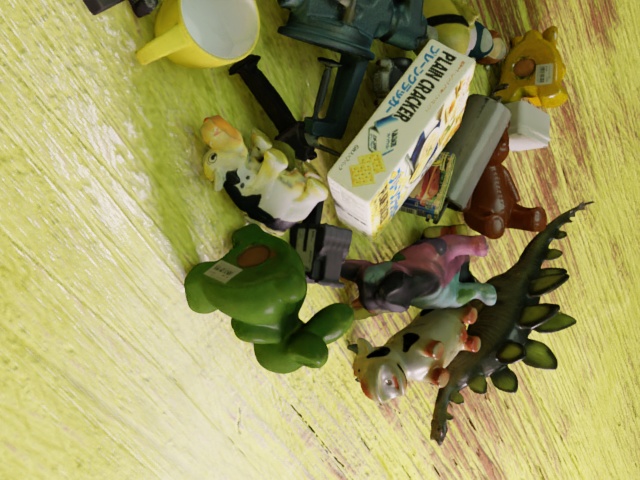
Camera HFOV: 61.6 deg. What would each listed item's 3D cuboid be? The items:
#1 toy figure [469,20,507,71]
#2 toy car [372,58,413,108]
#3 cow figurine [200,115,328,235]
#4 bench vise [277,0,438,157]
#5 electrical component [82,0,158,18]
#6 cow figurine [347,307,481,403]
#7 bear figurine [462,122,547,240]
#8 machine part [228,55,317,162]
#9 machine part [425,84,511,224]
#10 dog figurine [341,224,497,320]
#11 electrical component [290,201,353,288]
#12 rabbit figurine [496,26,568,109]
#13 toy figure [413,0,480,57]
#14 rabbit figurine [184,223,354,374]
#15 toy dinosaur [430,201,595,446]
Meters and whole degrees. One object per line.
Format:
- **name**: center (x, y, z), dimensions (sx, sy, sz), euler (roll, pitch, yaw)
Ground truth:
- **toy figure**: center (0.276, -0.329, 0.916), dimensions (0.154, 0.058, 0.064), euler (1, 130, -43)
- **toy car**: center (0.149, -0.226, 0.809), dimensions (0.201, 0.056, 0.073), euler (-6, 103, -40)
- **cow figurine**: center (-0.078, -0.069, 0.604), dimensions (0.167, 0.068, 0.098), euler (28, 113, -38)
- **bench vise**: center (0.036, -0.225, 0.665), dimensions (0.223, 0.129, 0.240), euler (2, 112, -40)
- **electrical component**: center (-0.196, -0.259, 0.508), dimensions (0.078, 0.045, 0.102), euler (-42, 118, -34)
- **cow figurine**: center (0.126, 0.157, 0.758), dimensions (0.195, 0.127, 0.085), euler (-30, 111, -39)
- **bear figurine**: center (0.294, -0.111, 0.894), dimensions (0.120, 0.132, 0.195), euler (-6, 103, -16)
- **machine part**: center (-0.050, -0.149, 0.614), dimensions (0.139, 0.039, 0.084), euler (55, 18, -4)
- **machine part**: center (0.226, -0.135, 0.837), dimensions (0.079, 0.079, 0.243), euler (27, 89, -39)
- **dog figurine**: center (0.127, 0.048, 0.777), dimensions (0.219, 0.192, 0.108), euler (-9, 103, -6)
- **electrical component**: center (-0.001, -0.002, 0.674), dimensions (0.047, 0.075, 0.119), euler (12, 81, -40)
- **rabbit figurine**: center (0.399, -0.309, 1.007), dimensions (0.173, 0.122, 0.162), euler (6, 78, -55)
- **toy figure**: center (0.153, -0.320, 0.763), dimensions (0.089, 0.082, 0.180), euler (-22, 73, -3)
- **rabbit figurine**: center (-0.042, 0.083, 0.607), dimensions (0.121, 0.159, 0.170), euler (-51, 138, -39)
- **toy dinosaur**: center (0.296, 0.112, 0.858), dimensions (0.105, 0.199, 0.471), euler (47, 64, -36)
